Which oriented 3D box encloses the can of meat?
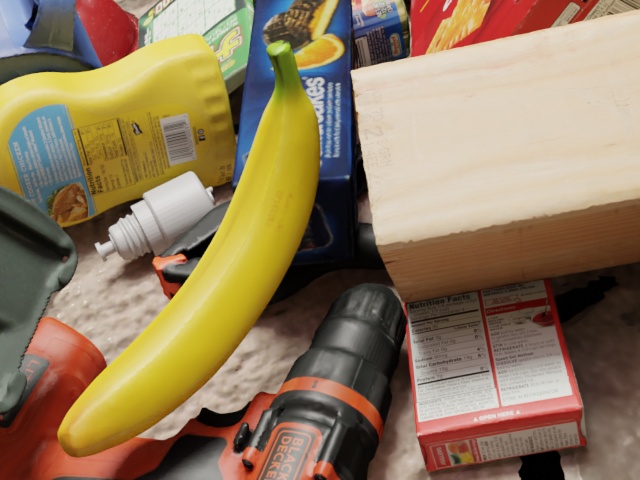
[{"bbox_3d":[0.009,-0.153,0.745,0.084,0.057,0.102,-19,41,-5],"label":"can of meat"}]

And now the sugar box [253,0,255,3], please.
[{"bbox_3d":[-0.037,-0.241,0.867,0.093,0.048,0.176,-25,40,-7],"label":"sugar box"}]

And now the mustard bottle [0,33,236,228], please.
[{"bbox_3d":[-0.149,-0.056,0.644,0.191,0.096,0.058,-17,39,-13],"label":"mustard bottle"}]

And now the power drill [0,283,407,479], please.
[{"bbox_3d":[-0.063,0.085,0.504,0.188,0.057,0.184,4,45,24],"label":"power drill"}]

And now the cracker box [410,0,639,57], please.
[{"bbox_3d":[0.117,-0.147,0.617,0.072,0.164,0.213,23,41,-16],"label":"cracker box"}]

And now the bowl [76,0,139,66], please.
[{"bbox_3d":[-0.222,-0.160,0.838,0.162,0.055,0.162,-10,41,9],"label":"bowl"}]

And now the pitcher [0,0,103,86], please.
[{"bbox_3d":[-0.229,-0.168,0.718,0.149,0.145,0.243,-27,63,2],"label":"pitcher"}]

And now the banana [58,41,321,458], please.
[{"bbox_3d":[-0.047,0.012,0.475,0.037,0.069,0.198,17,78,50],"label":"banana"}]

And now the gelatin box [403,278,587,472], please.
[{"bbox_3d":[0.080,0.061,0.500,0.073,0.030,0.089,-11,39,9],"label":"gelatin box"}]

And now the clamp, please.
[{"bbox_3d":[-0.004,0.001,0.593,0.171,0.039,0.120,-27,37,-10],"label":"clamp"}]

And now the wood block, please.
[{"bbox_3d":[0.127,-0.041,0.485,0.206,0.090,0.090,-10,69,8],"label":"wood block"}]
